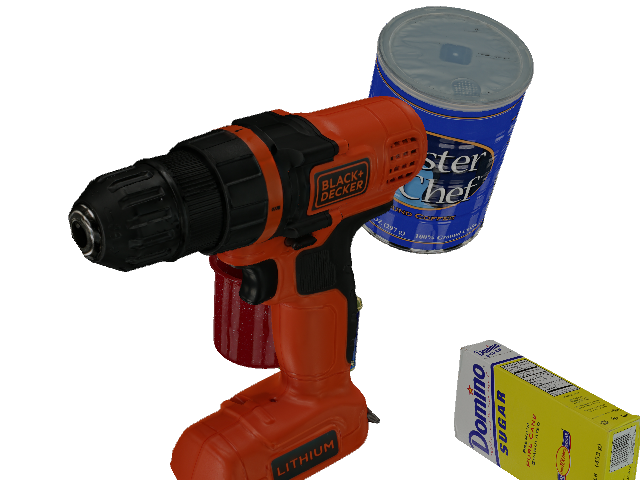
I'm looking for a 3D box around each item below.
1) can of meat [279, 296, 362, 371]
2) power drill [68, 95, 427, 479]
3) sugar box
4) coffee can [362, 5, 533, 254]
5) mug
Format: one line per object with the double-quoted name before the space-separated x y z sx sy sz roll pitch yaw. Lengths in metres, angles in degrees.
"can of meat" -0.004 0.110 1.273 0.102 0.084 0.057 3 14 -3
"power drill" -0.030 0.033 0.495 0.184 0.188 0.057 -19 37 -37
"sugar box" 0.185 0.159 0.901 0.048 0.093 0.176 -11 22 -34
"coffee can" 0.080 -0.075 0.740 0.102 0.103 0.140 0 -42 -9
"mug" -0.036 0.055 0.879 0.117 0.081 0.093 12 25 15
